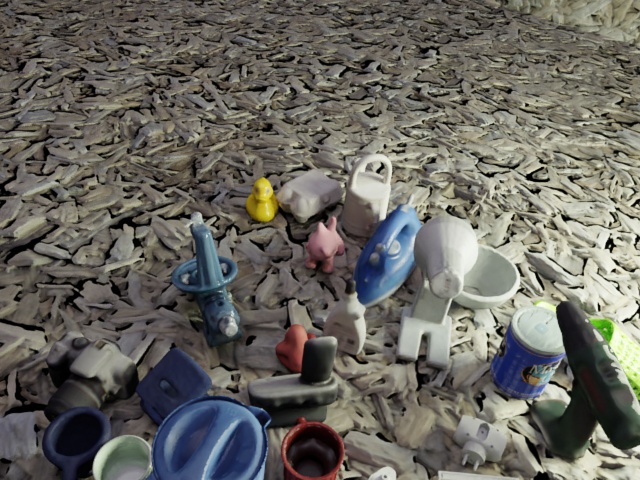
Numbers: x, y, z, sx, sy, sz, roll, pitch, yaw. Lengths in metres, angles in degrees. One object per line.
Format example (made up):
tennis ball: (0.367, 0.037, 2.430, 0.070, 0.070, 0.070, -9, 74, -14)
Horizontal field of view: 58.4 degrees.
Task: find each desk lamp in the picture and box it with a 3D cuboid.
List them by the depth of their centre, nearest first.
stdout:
desk lamp: (0.218, 0.090, 1.053, 0.118, 0.214, 0.203, 11, 43, 6)

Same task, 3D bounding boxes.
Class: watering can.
watering can: (0.102, -0.114, 1.276, 0.101, 0.194, 0.172, -21, 49, -26)

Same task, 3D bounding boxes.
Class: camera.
camera: (-0.387, 0.226, 0.919, 0.143, 0.101, 0.137, 19, 44, 14)

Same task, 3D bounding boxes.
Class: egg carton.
egg carton: (-0.022, -0.104, 1.344, 0.107, 0.069, 0.151, 35, 50, 28)

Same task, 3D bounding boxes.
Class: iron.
iron: (0.137, 0.019, 1.174, 0.118, 0.141, 0.259, 22, 45, 17)

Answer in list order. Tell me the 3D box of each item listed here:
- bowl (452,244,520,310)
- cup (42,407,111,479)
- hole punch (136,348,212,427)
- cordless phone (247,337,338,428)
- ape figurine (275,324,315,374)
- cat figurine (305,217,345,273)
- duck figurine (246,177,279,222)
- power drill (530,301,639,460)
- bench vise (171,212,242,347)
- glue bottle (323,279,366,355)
bowl: (0.315, 0.086, 1.171, 0.167, 0.075, 0.167, 3, 42, -3)
cup: (-0.345, 0.316, 0.829, 0.092, 0.095, 0.117, -3, 43, -9)
hole punch: (-0.233, 0.246, 0.921, 0.108, 0.091, 0.101, 34, 49, 27)
cordless phone: (-0.041, 0.211, 0.912, 0.148, 0.185, 0.094, -6, 44, -13)
ape figurine: (-0.040, 0.184, 1.010, 0.078, 0.092, 0.076, -1, 43, -8)
cat figurine: (0.011, 0.004, 1.194, 0.067, 0.118, 0.128, 16, 43, 11)
duck figurine: (-0.132, -0.105, 1.320, 0.077, 0.086, 0.104, 2, 42, -4)
power drill: (0.413, 0.242, 0.913, 0.076, 0.208, 0.229, -7, 44, -14)
bench vise: (-0.186, 0.068, 1.026, 0.122, 0.220, 0.206, -31, 54, -33)
glue bottle: (0.048, 0.132, 1.017, 0.078, 0.173, 0.037, 20, 44, 15)
